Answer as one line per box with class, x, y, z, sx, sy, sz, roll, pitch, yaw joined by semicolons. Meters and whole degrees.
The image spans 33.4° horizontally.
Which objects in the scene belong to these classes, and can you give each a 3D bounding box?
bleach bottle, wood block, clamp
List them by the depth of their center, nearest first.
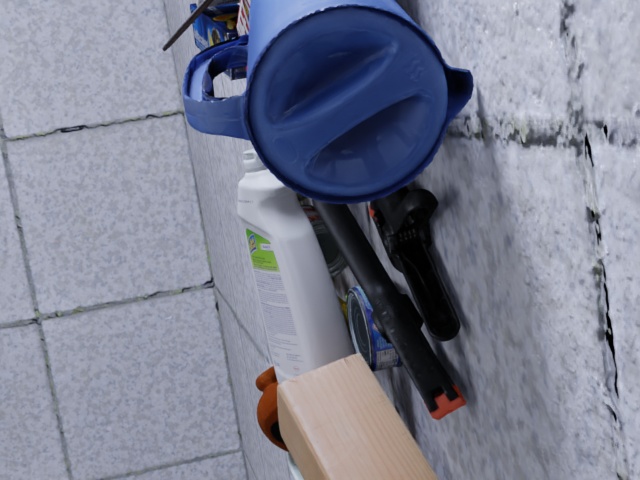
clamp;0.069;-0.010;0.841;0.171;0.039;0.120;-119;21;-59
clamp;0.065;0.067;0.894;0.210;0.036;0.164;61;-177;35
wood block;0.043;0.217;0.969;0.090;0.090;0.206;89;156;-47
bleach bottle;-0.029;0.029;1.083;0.103;0.067;0.251;3;110;54

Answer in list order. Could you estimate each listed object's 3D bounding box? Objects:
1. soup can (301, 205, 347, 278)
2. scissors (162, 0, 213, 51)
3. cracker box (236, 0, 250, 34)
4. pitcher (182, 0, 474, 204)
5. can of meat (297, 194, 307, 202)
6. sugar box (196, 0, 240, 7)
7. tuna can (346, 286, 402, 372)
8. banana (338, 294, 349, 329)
soup can;-0.008;0.001;1.181;0.102;0.068;0.068;-141;41;-74
scissors;-0.091;-0.277;1.130;0.016;0.202;0.096;42;-168;0
cracker box;-0.036;-0.171;1.148;0.164;0.072;0.214;124;135;-74
pitcher;-0.004;-0.133;0.770;0.145;0.149;0.243;-50;22;17
can of meat;-0.036;-0.096;1.269;0.084;0.057;0.102;169;89;-77
sugar box;-0.101;-0.325;1.278;0.176;0.093;0.048;178;81;-79
tuna can;0.053;0.085;1.037;0.086;0.033;0.086;169;90;-79
banana;0.016;0.071;1.171;0.198;0.037;0.069;-160;55;-68
